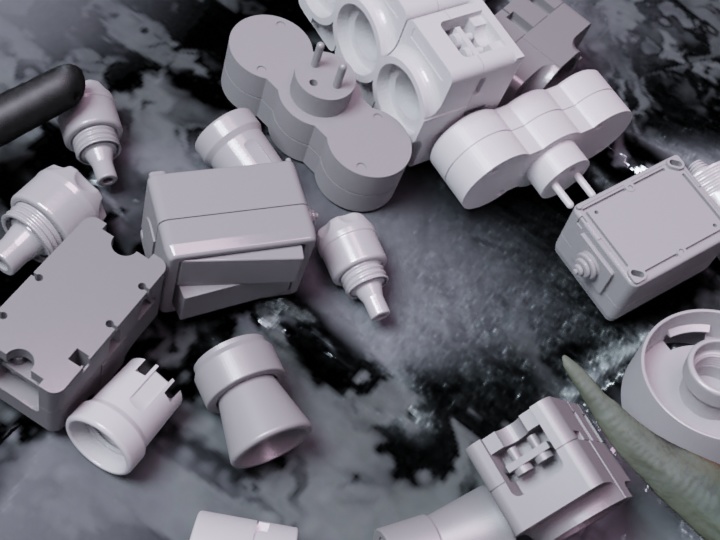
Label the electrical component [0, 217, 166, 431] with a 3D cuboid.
[{"bbox_3d":[-0.144,0.029,0.540,0.050,0.055,0.089,32,57,5],"label":"electrical component"}]

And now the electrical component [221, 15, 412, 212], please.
[{"bbox_3d":[-0.024,-0.105,0.644,0.138,0.073,0.052,45,58,13],"label":"electrical component"}]

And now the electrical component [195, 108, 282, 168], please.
[{"bbox_3d":[-0.068,-0.065,0.629,0.040,0.040,0.046,-31,78,-29],"label":"electrical component"}]

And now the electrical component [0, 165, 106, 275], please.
[{"bbox_3d":[-0.169,-0.024,0.572,0.043,0.043,0.062,36,58,7],"label":"electrical component"}]

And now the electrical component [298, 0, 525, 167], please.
[{"bbox_3d":[0.023,-0.152,0.677,0.062,0.089,0.150,-22,68,-26],"label":"electrical component"}]

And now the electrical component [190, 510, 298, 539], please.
[{"bbox_3d":[-0.058,0.141,0.498,0.047,0.055,0.055,15,57,-3],"label":"electrical component"}]

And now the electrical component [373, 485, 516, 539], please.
[{"bbox_3d":[0.040,0.138,0.537,0.065,0.044,0.044,-13,64,-18],"label":"electrical component"}]

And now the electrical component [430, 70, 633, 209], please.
[{"bbox_3d":[0.119,-0.070,0.677,0.138,0.052,0.073,-24,69,-27],"label":"electrical component"}]

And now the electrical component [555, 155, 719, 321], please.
[{"bbox_3d":[0.166,-0.014,0.656,0.096,0.061,0.061,-26,68,-18],"label":"electrical component"}]

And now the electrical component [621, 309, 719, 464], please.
[{"bbox_3d":[0.202,0.074,0.621,0.099,0.064,0.099,2,51,-2],"label":"electrical component"}]

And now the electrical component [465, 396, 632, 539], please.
[{"bbox_3d":[0.099,0.103,0.541,0.050,0.089,0.055,-35,69,13],"label":"electrical component"}]

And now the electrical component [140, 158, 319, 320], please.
[{"bbox_3d":[-0.066,-0.016,0.586,0.096,0.061,0.061,-8,62,-20],"label":"electrical component"}]

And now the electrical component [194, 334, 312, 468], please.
[{"bbox_3d":[-0.056,0.067,0.549,0.045,0.045,0.055,-18,66,-25],"label":"electrical component"}]

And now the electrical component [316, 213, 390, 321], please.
[{"bbox_3d":[0.000,0.000,0.612,0.035,0.035,0.061,-15,67,-23],"label":"electrical component"}]

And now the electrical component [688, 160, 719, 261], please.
[{"bbox_3d":[0.239,-0.037,0.697,0.043,0.043,0.081,-17,66,-24],"label":"electrical component"}]

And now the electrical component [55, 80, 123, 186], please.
[{"bbox_3d":[-0.152,-0.076,0.614,0.035,0.035,0.061,-12,66,-22],"label":"electrical component"}]

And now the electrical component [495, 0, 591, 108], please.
[{"bbox_3d":[0.108,-0.140,0.718,0.056,0.050,0.089,41,58,10],"label":"electrical component"}]

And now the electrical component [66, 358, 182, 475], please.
[{"bbox_3d":[-0.116,0.071,0.533,0.040,0.040,0.046,34,51,6],"label":"electrical component"}]
